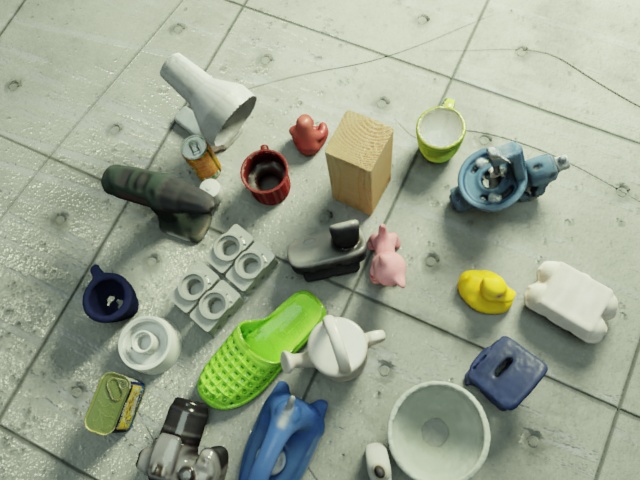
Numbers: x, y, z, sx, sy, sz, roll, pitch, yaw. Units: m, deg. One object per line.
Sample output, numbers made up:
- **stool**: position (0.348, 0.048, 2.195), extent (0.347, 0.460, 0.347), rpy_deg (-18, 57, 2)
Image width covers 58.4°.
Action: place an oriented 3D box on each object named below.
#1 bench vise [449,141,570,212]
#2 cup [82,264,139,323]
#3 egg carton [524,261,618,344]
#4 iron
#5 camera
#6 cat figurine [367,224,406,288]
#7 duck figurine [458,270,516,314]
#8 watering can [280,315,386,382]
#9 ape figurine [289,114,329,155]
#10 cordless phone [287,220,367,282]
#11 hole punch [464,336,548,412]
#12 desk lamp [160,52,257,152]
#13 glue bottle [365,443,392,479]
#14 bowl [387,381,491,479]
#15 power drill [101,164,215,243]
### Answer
- **bench vise**: position (0.338, -0.134, 1.015), extent (0.207, 0.220, 0.121), rpy_deg (-31, 72, -5)
- **cup**: position (-0.385, 0.105, 1.068), extent (0.092, 0.095, 0.117), rpy_deg (-31, 72, -5)
- **egg carton**: position (0.441, 0.107, 1.010), extent (0.150, 0.069, 0.107), rpy_deg (31, 78, 13)
- **iron**: position (-0.083, 0.366, 0.936), extent (0.118, 0.141, 0.258), rpy_deg (21, 76, 11)
- **camera**: position (-0.227, 0.347, 0.976), extent (0.143, 0.101, 0.137), rpy_deg (13, 74, 9)
- **cat figurine**: position (0.120, 0.033, 1.035), extent (0.067, 0.118, 0.128), rpy_deg (-6, 72, 3)
- **duck figurine**: position (0.299, 0.086, 1.020), extent (0.104, 0.086, 0.077), rpy_deg (28, 77, 13)
- **watering can**: position (0.023, 0.184, 0.956), extent (0.173, 0.194, 0.100), rpy_deg (-38, 73, -7)
- **ape figurine**: position (-0.025, -0.218, 1.140), extent (0.077, 0.092, 0.076), rpy_deg (13, 74, 9)
- **cordless phone**: position (0.009, 0.004, 1.019), extent (0.147, 0.185, 0.094), rpy_deg (-17, 72, 0)
- **hole punch**: position (0.312, 0.226, 0.972), extent (0.101, 0.091, 0.109), rpy_deg (42, 81, 16)
- **desk lamp**: position (-0.215, -0.256, 1.105), extent (0.203, 0.214, 0.118), rpy_deg (37, 79, 15)
- **glue bottle**: position (0.094, 0.363, 0.905), extent (0.037, 0.173, 0.078), rpy_deg (-12, 72, 2)
- **bowl**: position (0.195, 0.324, 0.960), extent (0.167, 0.075, 0.167), rpy_deg (-1, 72, 5)
- **power drill**: position (-0.273, -0.067, 1.053), extent (0.229, 0.208, 0.076), rpy_deg (17, 75, 10)
